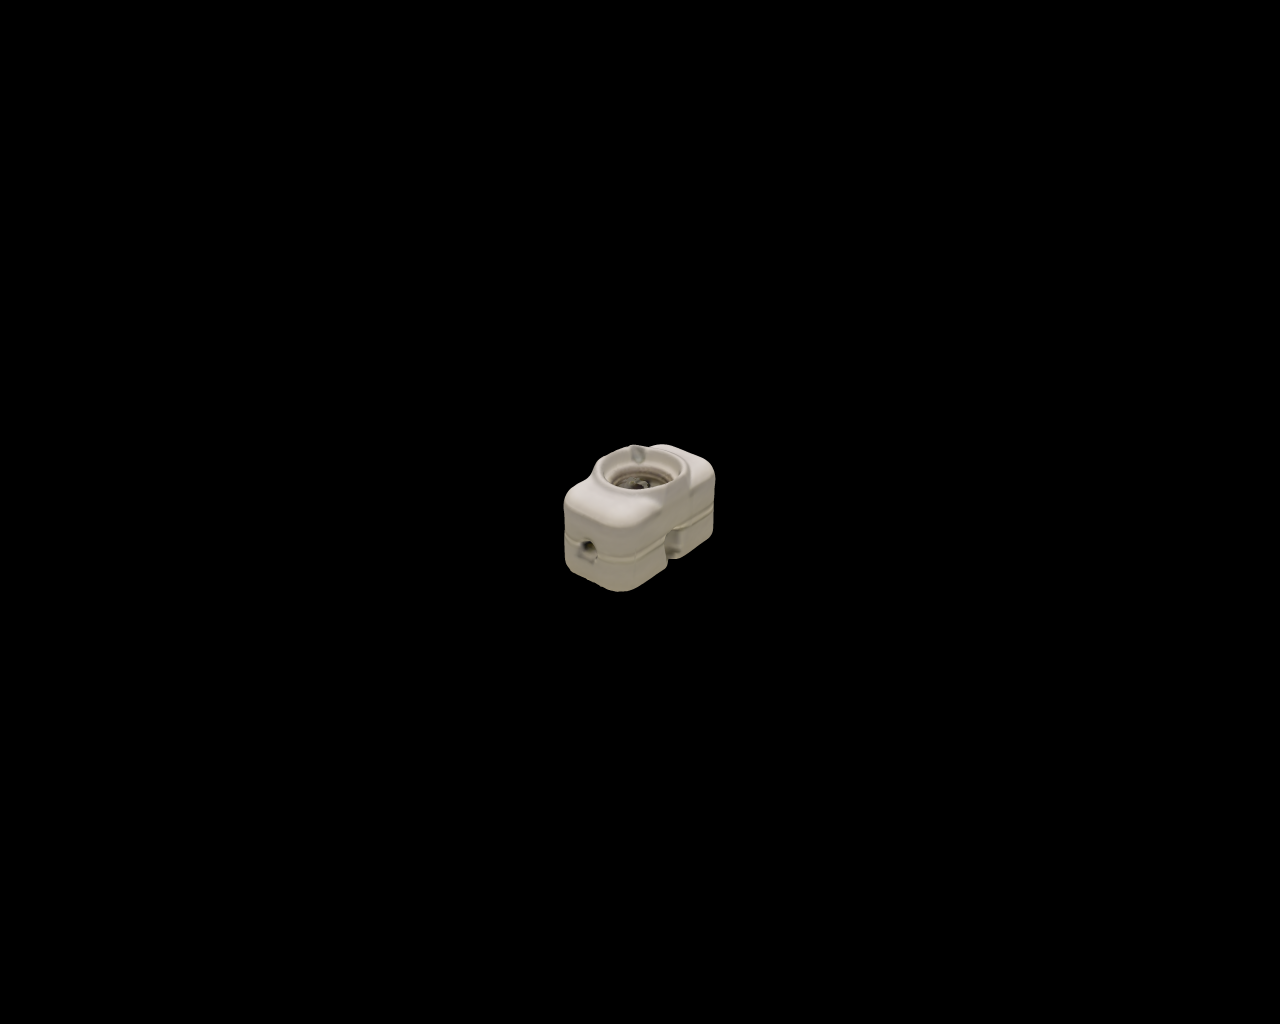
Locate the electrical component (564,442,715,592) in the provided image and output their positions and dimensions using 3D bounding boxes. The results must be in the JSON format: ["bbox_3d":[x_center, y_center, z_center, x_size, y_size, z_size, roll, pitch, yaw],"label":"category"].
[{"bbox_3d":[0.001,-0.003,0.650,0.054,0.059,0.095,24,39,34],"label":"electrical component"}]
